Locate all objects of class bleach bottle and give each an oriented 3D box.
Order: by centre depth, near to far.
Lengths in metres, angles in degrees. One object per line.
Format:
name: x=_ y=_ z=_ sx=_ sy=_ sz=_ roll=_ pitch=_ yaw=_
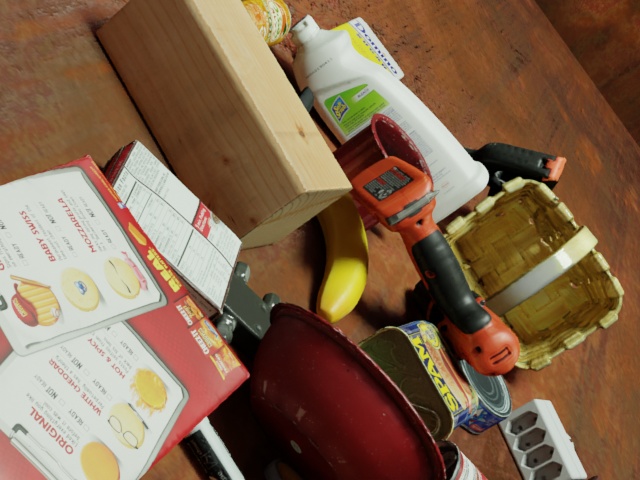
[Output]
bleach bottle: x=0.062 y=-0.132 z=1.108 sx=0.250 sy=0.103 sz=0.068 roll=50 pitch=17 yaw=-14

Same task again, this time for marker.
marker: x=-0.051 y=0.154 z=0.652 sx=0.121 sy=0.020 sz=0.020 roll=57 pitch=25 yaw=4

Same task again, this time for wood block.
wood block: x=-0.075 y=-0.103 z=0.846 sx=0.206 sy=0.090 sz=0.090 roll=59 pitch=24 yaw=10

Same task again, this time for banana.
banana: x=0.010 y=0.000 z=0.940 sx=0.069 sy=0.037 sz=0.198 roll=5 pitch=45 yaw=-22

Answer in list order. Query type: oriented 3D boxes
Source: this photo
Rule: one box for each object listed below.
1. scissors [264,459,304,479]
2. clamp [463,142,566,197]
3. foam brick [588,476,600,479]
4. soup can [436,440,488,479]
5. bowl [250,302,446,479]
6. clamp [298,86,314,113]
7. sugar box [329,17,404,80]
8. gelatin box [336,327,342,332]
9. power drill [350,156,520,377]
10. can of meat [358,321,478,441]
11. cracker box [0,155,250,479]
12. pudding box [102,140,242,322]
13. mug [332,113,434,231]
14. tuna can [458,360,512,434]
scissors: x=0.020 y=0.210 z=0.709 sx=0.201 sy=0.016 sz=0.096 roll=48 pitch=7 yaw=-43
clamp: x=0.190 y=-0.082 z=1.205 sx=0.164 sy=0.210 sz=0.036 roll=28 pitch=78 yaw=-21
foam brick: x=0.244 y=0.264 z=1.003 sx=0.051 sy=0.053 sz=0.078 roll=60 pitch=25 yaw=9
soup can: x=0.109 y=0.211 z=0.811 sx=0.102 sy=0.069 sz=0.068 roll=47 pitch=26 yaw=-18
bowl: x=0.005 y=0.119 z=0.695 sx=0.055 sy=0.162 sz=0.162 roll=-40 pitch=97 yaw=-21
clamp: x=-0.054 y=-0.100 z=0.941 sx=0.120 sy=0.039 sz=0.171 roll=20 pitch=40 yaw=-23
sugar box: x=0.039 y=-0.201 z=1.224 sx=0.093 sy=0.048 sz=0.176 roll=52 pitch=26 yaw=-5
gelatin box: x=0.029 y=0.116 z=0.810 sx=0.089 sy=0.030 sz=0.073 roll=51 pitch=11 yaw=-8
power drill: x=0.096 y=0.019 z=0.949 sx=0.187 sy=0.057 sz=0.184 roll=57 pitch=-5 yaw=-21
can of meat: x=0.082 y=0.119 z=0.890 sx=0.102 sy=0.058 sz=0.083 roll=60 pitch=22 yaw=11
cracker box: x=-0.146 y=0.057 z=0.542 sx=0.164 sy=0.072 sz=0.213 roll=54 pitch=26 yaw=-1
pudding box: x=-0.108 y=-0.002 z=0.723 sx=0.113 sy=0.039 sz=0.090 roll=44 pitch=28 yaw=-19
mug: x=0.057 y=-0.054 z=1.030 sx=0.117 sy=0.082 sz=0.093 roll=40 pitch=29 yaw=-30
tuna can: x=0.143 y=0.137 z=1.002 sx=0.086 sy=0.034 sz=0.086 roll=41 pitch=28 yaw=-28
